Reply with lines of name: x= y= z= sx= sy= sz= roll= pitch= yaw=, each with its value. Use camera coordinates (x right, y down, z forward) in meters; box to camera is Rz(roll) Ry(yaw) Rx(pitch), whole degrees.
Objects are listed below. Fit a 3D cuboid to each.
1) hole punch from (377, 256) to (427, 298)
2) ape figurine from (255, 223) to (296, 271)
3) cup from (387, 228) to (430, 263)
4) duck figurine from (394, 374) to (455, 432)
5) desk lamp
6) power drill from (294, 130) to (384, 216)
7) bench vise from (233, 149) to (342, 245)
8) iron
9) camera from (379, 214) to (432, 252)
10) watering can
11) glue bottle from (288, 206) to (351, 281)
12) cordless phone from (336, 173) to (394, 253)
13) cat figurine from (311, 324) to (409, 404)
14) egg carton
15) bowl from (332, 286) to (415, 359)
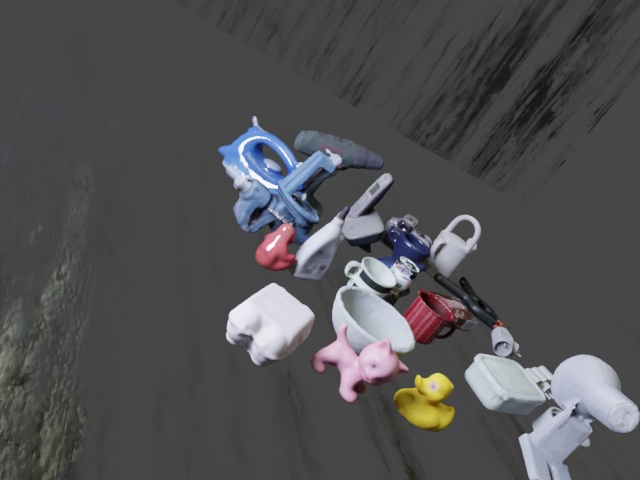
hole punch: x=0.180 y=0.071 z=1.335 sx=0.101 sy=0.091 sz=0.109 roll=43 pitch=23 yaw=20
ape figurine: x=-0.076 y=0.010 z=1.086 sx=0.076 sy=0.092 sz=0.077 roll=9 pitch=33 yaw=-48
cup: x=0.206 y=0.033 z=1.447 sx=0.118 sy=0.095 sz=0.092 roll=34 pitch=21 yaw=-2
duck figurine: x=0.186 y=0.262 z=0.948 sx=0.105 sy=0.086 sz=0.077 roll=30 pitch=22 yaw=-12
desk lamp: x=0.472 y=0.334 z=1.040 sx=0.118 sy=0.213 sz=0.203 roll=33 pitch=21 yaw=-3
power drill: x=0.019 y=-0.169 z=1.443 sx=0.230 sy=0.208 sz=0.075 roll=25 pitch=23 yaw=-23
bench vise: x=-0.059 y=-0.096 z=1.157 sx=0.208 sy=0.219 sz=0.121 roll=8 pitch=33 yaw=-49
iron: x=-0.108 y=-0.168 z=1.346 sx=0.258 sy=0.141 sz=0.119 roll=40 pitch=22 yaw=14
camera: x=0.250 y=-0.016 z=1.608 sx=0.143 sy=0.100 sz=0.137 roll=38 pitch=21 yaw=8
watering can: x=0.372 y=0.016 z=1.592 sx=0.100 sy=0.194 sz=0.173 roll=41 pitch=22 yaw=15
glue bottle: x=0.010 y=0.004 z=1.113 sx=0.078 sy=0.173 sz=0.037 roll=15 pitch=29 yaw=-41
cordless phone: x=0.128 y=-0.076 z=1.439 sx=0.094 sy=0.185 sz=0.147 roll=23 pitch=24 yaw=-27
cat figurine: x=0.068 y=0.186 z=0.891 sx=0.127 sy=0.117 sz=0.067 roll=41 pitch=22 yaw=15
egg carton: x=-0.073 y=0.128 z=0.872 sx=0.107 sy=0.069 sz=0.150 roll=38 pitch=21 yaw=7
bowl: x=0.083 y=0.163 z=1.021 sx=0.168 sy=0.074 sz=0.167 roll=30 pitch=22 yaw=-13
